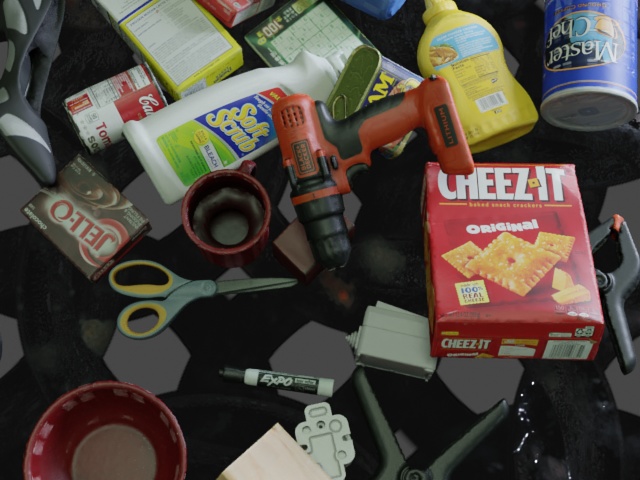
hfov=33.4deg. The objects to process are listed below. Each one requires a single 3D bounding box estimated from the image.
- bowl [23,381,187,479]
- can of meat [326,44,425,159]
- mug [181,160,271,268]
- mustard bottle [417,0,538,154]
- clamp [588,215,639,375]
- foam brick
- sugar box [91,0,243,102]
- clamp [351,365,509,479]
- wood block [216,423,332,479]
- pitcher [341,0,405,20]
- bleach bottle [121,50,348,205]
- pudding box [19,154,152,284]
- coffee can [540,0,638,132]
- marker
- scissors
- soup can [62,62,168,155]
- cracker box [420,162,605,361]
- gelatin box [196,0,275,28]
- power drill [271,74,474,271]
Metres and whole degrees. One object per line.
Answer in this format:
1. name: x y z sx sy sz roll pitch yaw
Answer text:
1. bowl: -0.211 0.226 1.071 0.162 0.055 0.162 0 73 0
2. can of meat: 0.061 -0.147 1.155 0.083 0.058 0.102 22 99 -36
3. mug: -0.093 -0.029 1.134 0.093 0.081 0.117 16 74 5
4. mustard bottle: 0.162 -0.196 1.196 0.096 0.058 0.192 -21 74 -7
5. clamp: 0.300 0.058 1.128 0.120 0.039 0.171 28 75 11
6. foam brick: -0.007 0.001 1.141 0.051 0.053 0.078 42 76 11
7. sugar box: -0.177 -0.246 1.220 0.093 0.048 0.176 -37 73 -12
8. clamp: 0.104 0.238 1.076 0.164 0.036 0.210 6 75 2
9. wood block: -0.011 0.290 1.013 0.206 0.091 0.090 45 45 9
10. pitcher: 0.003 -0.359 1.219 0.243 0.145 0.149 31 88 5
11. bleach bottle: -0.082 -0.140 1.158 0.250 0.068 0.102 -31 116 -6
12. pudding box: -0.252 -0.022 1.155 0.113 0.039 0.090 42 78 12
13. coffee can: 0.297 -0.204 1.175 0.103 0.103 0.140 5 73 2
14. marker: -0.046 0.147 1.114 0.121 0.020 0.020 8 73 3
15. scissors: -0.131 0.070 1.139 0.202 0.016 0.096 10 75 3
16. soup can: -0.223 -0.145 1.177 0.102 0.068 0.068 -27 75 -7
17. cracker box: 0.190 0.017 1.088 0.164 0.072 0.213 1 51 0
18. gelatin box: -0.100 -0.287 1.217 0.073 0.030 0.089 41 44 10
19. power drill: 0.057 -0.077 1.081 0.187 0.057 0.184 -16 91 5
